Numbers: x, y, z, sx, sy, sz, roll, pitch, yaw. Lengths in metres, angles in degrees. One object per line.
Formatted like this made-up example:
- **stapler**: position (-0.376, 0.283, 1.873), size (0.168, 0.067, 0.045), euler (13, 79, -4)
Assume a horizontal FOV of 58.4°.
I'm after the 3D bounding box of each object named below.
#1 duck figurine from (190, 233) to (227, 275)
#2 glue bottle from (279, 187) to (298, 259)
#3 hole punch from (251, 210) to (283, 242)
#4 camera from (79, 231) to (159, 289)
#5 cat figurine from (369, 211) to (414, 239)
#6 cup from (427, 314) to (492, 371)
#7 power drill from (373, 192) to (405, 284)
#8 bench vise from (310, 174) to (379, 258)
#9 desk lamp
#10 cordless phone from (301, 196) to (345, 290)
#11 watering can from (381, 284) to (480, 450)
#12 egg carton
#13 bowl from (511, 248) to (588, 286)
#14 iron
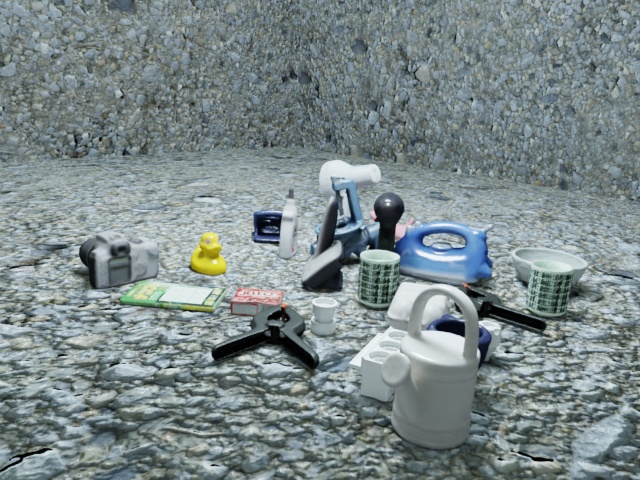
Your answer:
- **duck figurine**: position (-0.250, 0.024, 1.286), size (0.078, 0.086, 0.104), euler (-8, 19, -37)
- **glue bottle**: position (-0.075, -0.044, 1.417), size (0.037, 0.173, 0.078), euler (6, 15, 8)
- **hole punch**: position (-0.133, -0.045, 1.564), size (0.108, 0.091, 0.101), euler (2, 15, -6)
- **camera**: position (-0.431, 0.027, 1.199), size (0.136, 0.101, 0.144), euler (17, 20, 40)
- **cat figurine**: position (0.202, -0.045, 1.600), size (0.127, 0.118, 0.067), euler (10, 16, 21)
- **cup**: position (0.197, 0.169, 0.851), size (0.091, 0.095, 0.117), euler (3, 15, -5)
- **power drill**: position (0.149, -0.008, 1.275), size (0.075, 0.208, 0.230), euler (6, 15, 7)
- **bench vise**: position (0.079, -0.053, 1.400), size (0.208, 0.220, 0.121), euler (-6, 18, -33)
- **desk lamp**: position (0.098, -0.123, 1.676), size (0.202, 0.213, 0.118), euler (15, 19, 36)
- **cordless phone**: position (0.011, 0.004, 1.237), size (0.094, 0.185, 0.147), euler (3, 15, -2)
- **watering can**: position (0.144, 0.152, 0.709), size (0.100, 0.194, 0.173), euler (10, 16, 22)
- **egg carton**: position (0.182, 0.129, 1.045), size (0.107, 0.069, 0.150), euler (8, 16, 13)
- **bowl**: position (0.525, 0.074, 1.326), size (0.167, 0.075, 0.167), euler (4, 15, -1)
- **iron**: position (0.278, 0.017, 1.344), size (0.257, 0.141, 0.119), euler (8, 16, 15)
